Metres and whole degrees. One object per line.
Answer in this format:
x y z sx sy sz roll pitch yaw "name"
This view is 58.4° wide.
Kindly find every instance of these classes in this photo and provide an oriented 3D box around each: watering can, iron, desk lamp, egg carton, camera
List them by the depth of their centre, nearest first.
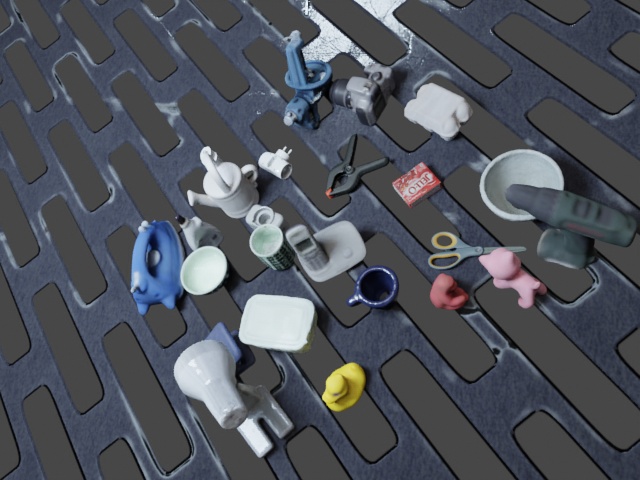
-0.173 0.314 1.142 0.118 0.214 0.202 -44 60 -4 "desk lamp"
0.281 -0.305 1.358 0.150 0.069 0.107 35 81 28 "egg carton"
-0.235 -0.132 1.380 0.100 0.194 0.173 37 82 29 "watering can"
-0.408 0.042 1.389 0.118 0.142 0.258 -13 63 13 "iron"
0.099 -0.380 1.436 0.136 0.101 0.143 22 75 26 "camera"

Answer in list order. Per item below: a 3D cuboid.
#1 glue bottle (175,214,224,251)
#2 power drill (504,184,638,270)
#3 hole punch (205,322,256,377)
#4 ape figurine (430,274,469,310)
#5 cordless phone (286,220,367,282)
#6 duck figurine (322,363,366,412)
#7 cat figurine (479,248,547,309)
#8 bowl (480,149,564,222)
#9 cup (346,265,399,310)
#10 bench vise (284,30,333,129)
-0.295 -0.020 1.361 0.037 0.173 0.078 34 80 29 "glue bottle"
0.465 -0.024 1.085 0.228 0.209 0.076 16 72 24 "power drill"
-0.211 0.252 1.254 0.101 0.091 0.108 -38 60 -1 "hole punch"
0.258 0.100 1.165 0.076 0.092 0.077 -17 62 11 "ape figurine"
0.011 0.004 1.239 0.147 0.185 0.094 -31 60 3 "cordless phone"
0.043 0.291 1.153 0.077 0.086 0.104 33 80 28 "duck figurine"
0.380 0.064 1.126 0.127 0.118 0.067 38 82 29 "cat figurine"
0.425 -0.103 1.212 0.167 0.075 0.167 -7 64 16 "bowl"
0.117 0.117 1.203 0.117 0.095 0.091 -31 60 3 "cup"
-0.037 -0.392 1.418 0.121 0.220 0.207 -3 65 17 "bench vise"
